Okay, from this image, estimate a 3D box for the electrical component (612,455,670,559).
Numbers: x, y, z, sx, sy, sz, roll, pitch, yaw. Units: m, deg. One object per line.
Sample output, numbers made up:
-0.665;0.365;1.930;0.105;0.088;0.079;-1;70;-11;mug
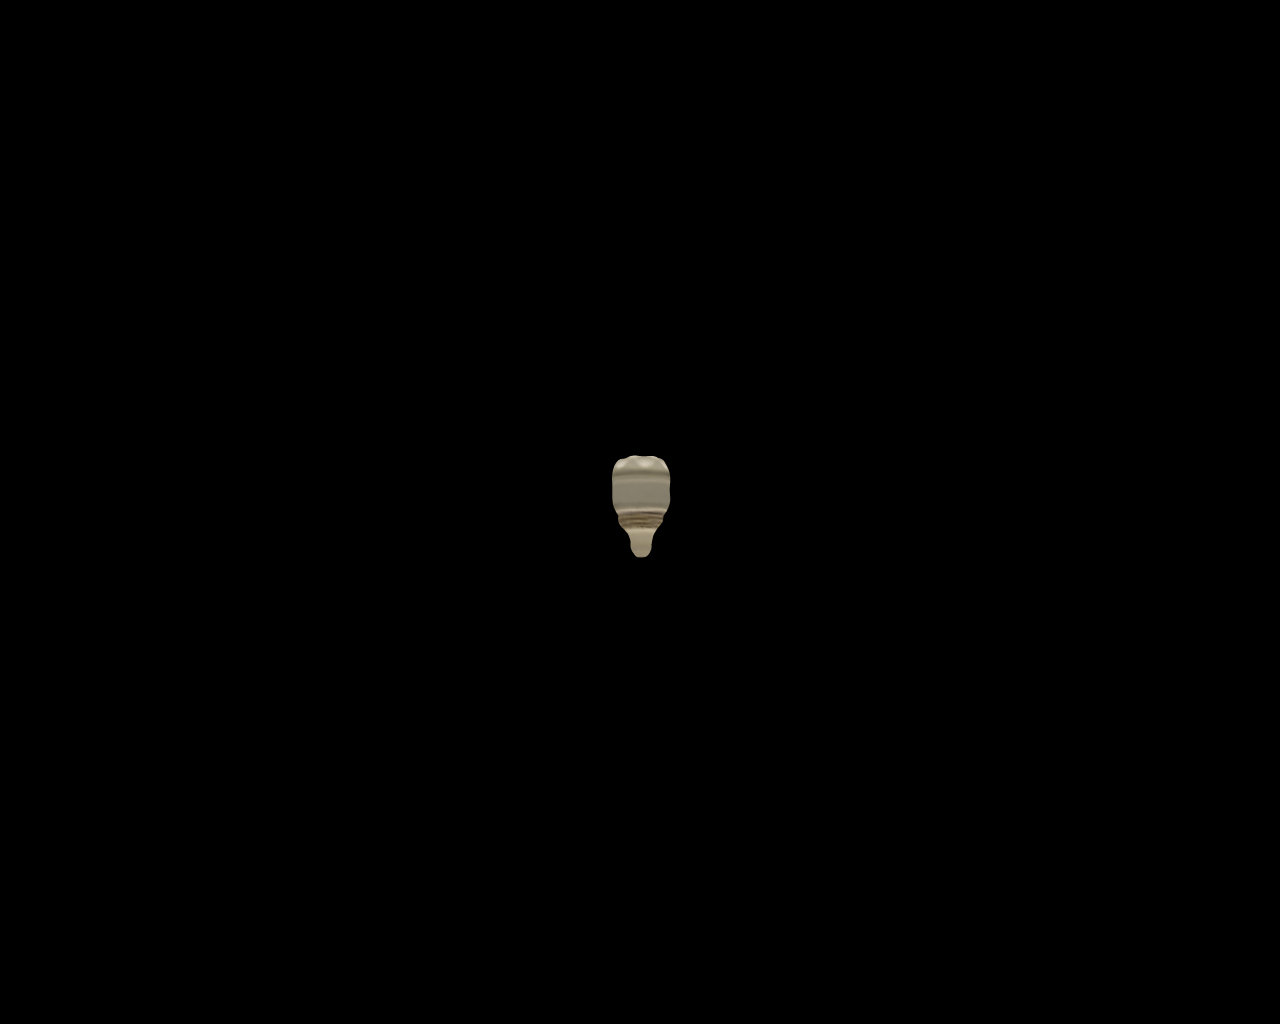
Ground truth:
0.001;-0.003;0.650;0.035;0.061;0.035;0;-5;0;electrical component
